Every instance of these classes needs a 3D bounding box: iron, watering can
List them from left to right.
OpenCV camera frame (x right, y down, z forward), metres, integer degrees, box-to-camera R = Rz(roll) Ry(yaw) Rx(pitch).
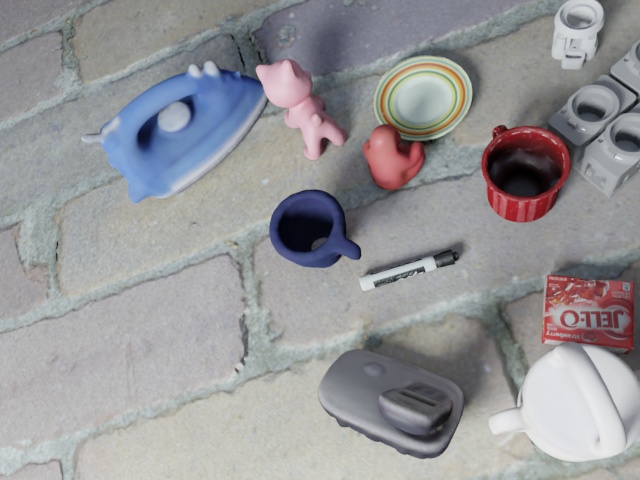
[{"bbox_3d":[-0.193,-0.173,0.790,0.258,0.142,0.118,-38,64,-1],"label":"iron"},{"bbox_3d":[0.240,0.140,0.514,0.173,0.194,0.100,-39,64,-1],"label":"watering can"}]

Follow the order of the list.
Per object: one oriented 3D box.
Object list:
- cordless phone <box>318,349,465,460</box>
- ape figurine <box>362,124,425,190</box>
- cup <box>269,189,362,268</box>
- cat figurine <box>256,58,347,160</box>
[{"bbox_3d":[0.062,0.154,0.565,0.147,0.185,0.094,14,74,21],"label":"cordless phone"},{"bbox_3d":[0.086,-0.110,0.712,0.077,0.092,0.076,25,78,23],"label":"ape figurine"},{"bbox_3d":[0.006,0.002,0.690,0.117,0.095,0.092,27,79,24],"label":"cup"},{"bbox_3d":[-0.028,-0.186,0.760,0.067,0.118,0.127,-35,64,1],"label":"cat figurine"}]
